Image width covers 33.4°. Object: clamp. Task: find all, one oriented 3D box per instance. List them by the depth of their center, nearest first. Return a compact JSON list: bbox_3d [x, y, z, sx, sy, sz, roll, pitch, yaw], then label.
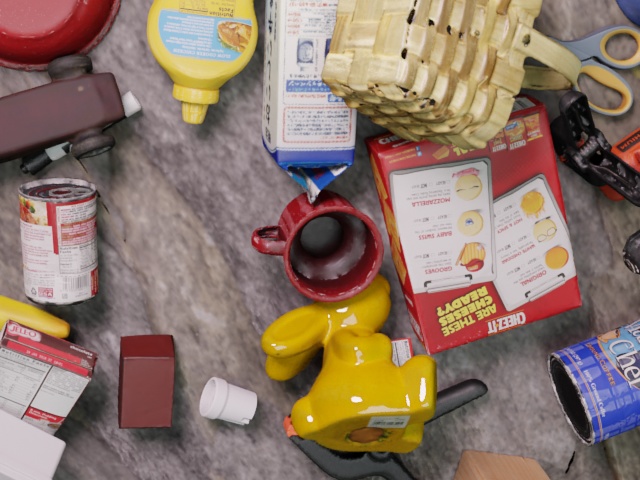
[{"bbox_3d":[0.241,-0.090,0.974,0.039,0.171,0.120,-34,102,0],"label":"clamp"},{"bbox_3d":[0.064,0.219,1.108,0.209,0.036,0.164,4,99,-11],"label":"clamp"}]

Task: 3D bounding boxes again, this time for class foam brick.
[{"bbox_3d":[-0.168,0.136,1.029,0.051,0.053,0.078,2,107,-12],"label":"foam brick"}]

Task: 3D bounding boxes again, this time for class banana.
[{"bbox_3d":[-0.323,0.049,0.966,0.197,0.070,0.037,35,57,-29],"label":"banana"}]

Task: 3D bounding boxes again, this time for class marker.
[{"bbox_3d":[-0.217,-0.095,0.960,0.121,0.020,0.020,-31,111,1],"label":"marker"}]

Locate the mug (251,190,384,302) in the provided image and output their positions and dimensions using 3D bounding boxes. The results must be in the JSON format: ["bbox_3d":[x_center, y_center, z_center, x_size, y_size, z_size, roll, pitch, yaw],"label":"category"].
[{"bbox_3d":[-0.007,0.001,0.999,0.117,0.081,0.093,-1,109,-11],"label":"mug"}]

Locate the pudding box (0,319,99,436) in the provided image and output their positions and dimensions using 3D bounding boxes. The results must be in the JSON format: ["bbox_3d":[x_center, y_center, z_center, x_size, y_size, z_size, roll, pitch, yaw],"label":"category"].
[{"bbox_3d":[-0.270,0.133,0.994,0.090,0.039,0.114,25,126,-17],"label":"pudding box"}]

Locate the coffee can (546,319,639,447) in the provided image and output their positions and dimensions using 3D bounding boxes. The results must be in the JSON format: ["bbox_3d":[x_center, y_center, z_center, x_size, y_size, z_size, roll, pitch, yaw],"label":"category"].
[{"bbox_3d":[0.320,0.139,1.098,0.140,0.103,0.103,-21,111,-4],"label":"coffee can"}]

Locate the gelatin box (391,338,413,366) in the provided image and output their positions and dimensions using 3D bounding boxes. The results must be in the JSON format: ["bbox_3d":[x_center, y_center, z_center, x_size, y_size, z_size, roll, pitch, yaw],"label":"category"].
[{"bbox_3d":[0.053,0.141,1.071,0.089,0.030,0.073,-7,79,-9],"label":"gelatin box"}]

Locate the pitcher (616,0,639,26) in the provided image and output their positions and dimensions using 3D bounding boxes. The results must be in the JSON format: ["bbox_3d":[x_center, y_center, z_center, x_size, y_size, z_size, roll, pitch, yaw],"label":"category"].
[{"bbox_3d":[0.353,-0.216,0.909,0.149,0.243,0.145,23,106,-11],"label":"pitcher"}]

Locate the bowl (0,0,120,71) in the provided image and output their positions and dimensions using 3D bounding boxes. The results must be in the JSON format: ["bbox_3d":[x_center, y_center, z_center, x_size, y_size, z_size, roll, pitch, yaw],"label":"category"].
[{"bbox_3d":[-0.246,-0.218,0.894,0.162,0.055,0.162,-3,109,-10],"label":"bowl"}]

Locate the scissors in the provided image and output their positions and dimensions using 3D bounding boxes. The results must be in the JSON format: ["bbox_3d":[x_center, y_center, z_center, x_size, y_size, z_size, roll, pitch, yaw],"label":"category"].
[{"bbox_3d":[0.234,-0.196,1.015,0.201,0.016,0.096,36,97,-20],"label":"scissors"}]

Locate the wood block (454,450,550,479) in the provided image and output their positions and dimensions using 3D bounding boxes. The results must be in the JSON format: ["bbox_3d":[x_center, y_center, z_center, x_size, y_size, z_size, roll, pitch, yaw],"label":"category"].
[{"bbox_3d":[0.205,0.305,1.077,0.090,0.206,0.090,10,106,-14],"label":"wood block"}]

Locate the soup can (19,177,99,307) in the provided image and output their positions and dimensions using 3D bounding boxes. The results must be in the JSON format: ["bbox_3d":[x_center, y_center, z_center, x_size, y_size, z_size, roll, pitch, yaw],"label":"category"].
[{"bbox_3d":[-0.234,0.001,0.963,0.068,0.068,0.102,-2,109,-11],"label":"soup can"}]

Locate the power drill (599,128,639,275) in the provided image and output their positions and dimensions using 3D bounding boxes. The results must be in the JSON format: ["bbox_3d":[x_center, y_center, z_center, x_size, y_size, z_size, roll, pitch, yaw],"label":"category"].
[{"bbox_3d":[0.330,-0.048,0.992,0.184,0.188,0.057,-32,113,-1],"label":"power drill"}]

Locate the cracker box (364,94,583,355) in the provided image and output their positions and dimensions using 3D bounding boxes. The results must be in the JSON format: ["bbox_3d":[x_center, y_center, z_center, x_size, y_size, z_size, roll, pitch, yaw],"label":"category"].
[{"bbox_3d":[0.149,-0.017,1.030,0.164,0.072,0.213,-17,112,-4],"label":"cracker box"}]

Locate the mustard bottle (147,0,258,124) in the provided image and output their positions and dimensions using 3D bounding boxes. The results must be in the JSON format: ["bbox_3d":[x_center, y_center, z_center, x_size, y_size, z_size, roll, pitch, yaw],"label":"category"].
[{"bbox_3d":[-0.100,-0.196,0.927,0.096,0.058,0.192,5,107,-12],"label":"mustard bottle"}]
